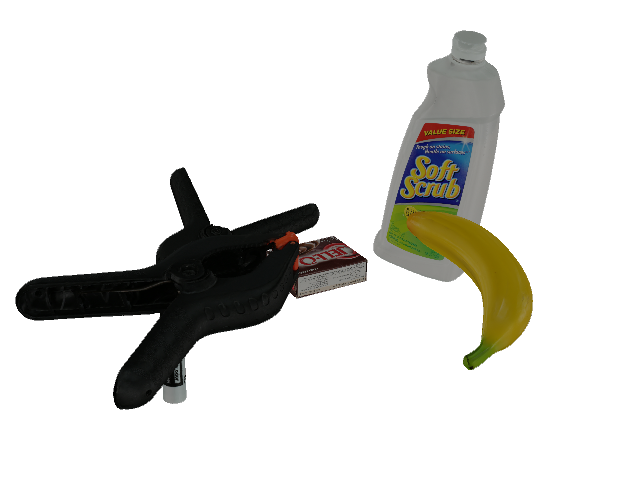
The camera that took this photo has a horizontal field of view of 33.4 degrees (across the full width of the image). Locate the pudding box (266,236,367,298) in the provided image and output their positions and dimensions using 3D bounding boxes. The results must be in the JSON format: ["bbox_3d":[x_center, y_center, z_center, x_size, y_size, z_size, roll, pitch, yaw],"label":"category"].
[{"bbox_3d":[-0.006,0.035,1.453,0.113,0.039,0.090,-15,27,-26],"label":"pudding box"}]

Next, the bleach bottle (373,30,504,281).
[{"bbox_3d":[0.116,-0.083,1.025,0.103,0.251,0.068,22,40,21],"label":"bleach bottle"}]

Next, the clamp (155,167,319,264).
[{"bbox_3d":[-0.113,-0.001,1.066,0.165,0.036,0.209,19,39,14],"label":"clamp"}]

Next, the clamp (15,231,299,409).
[{"bbox_3d":[-0.075,0.039,0.614,0.171,0.039,0.120,-18,43,-26],"label":"clamp"}]

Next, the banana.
[{"bbox_3d":[0.121,0.024,0.830,0.069,0.037,0.198,-7,32,-6],"label":"banana"}]

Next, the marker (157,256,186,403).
[{"bbox_3d":[-0.116,0.070,0.829,0.020,0.121,0.020,0,21,0],"label":"marker"}]
